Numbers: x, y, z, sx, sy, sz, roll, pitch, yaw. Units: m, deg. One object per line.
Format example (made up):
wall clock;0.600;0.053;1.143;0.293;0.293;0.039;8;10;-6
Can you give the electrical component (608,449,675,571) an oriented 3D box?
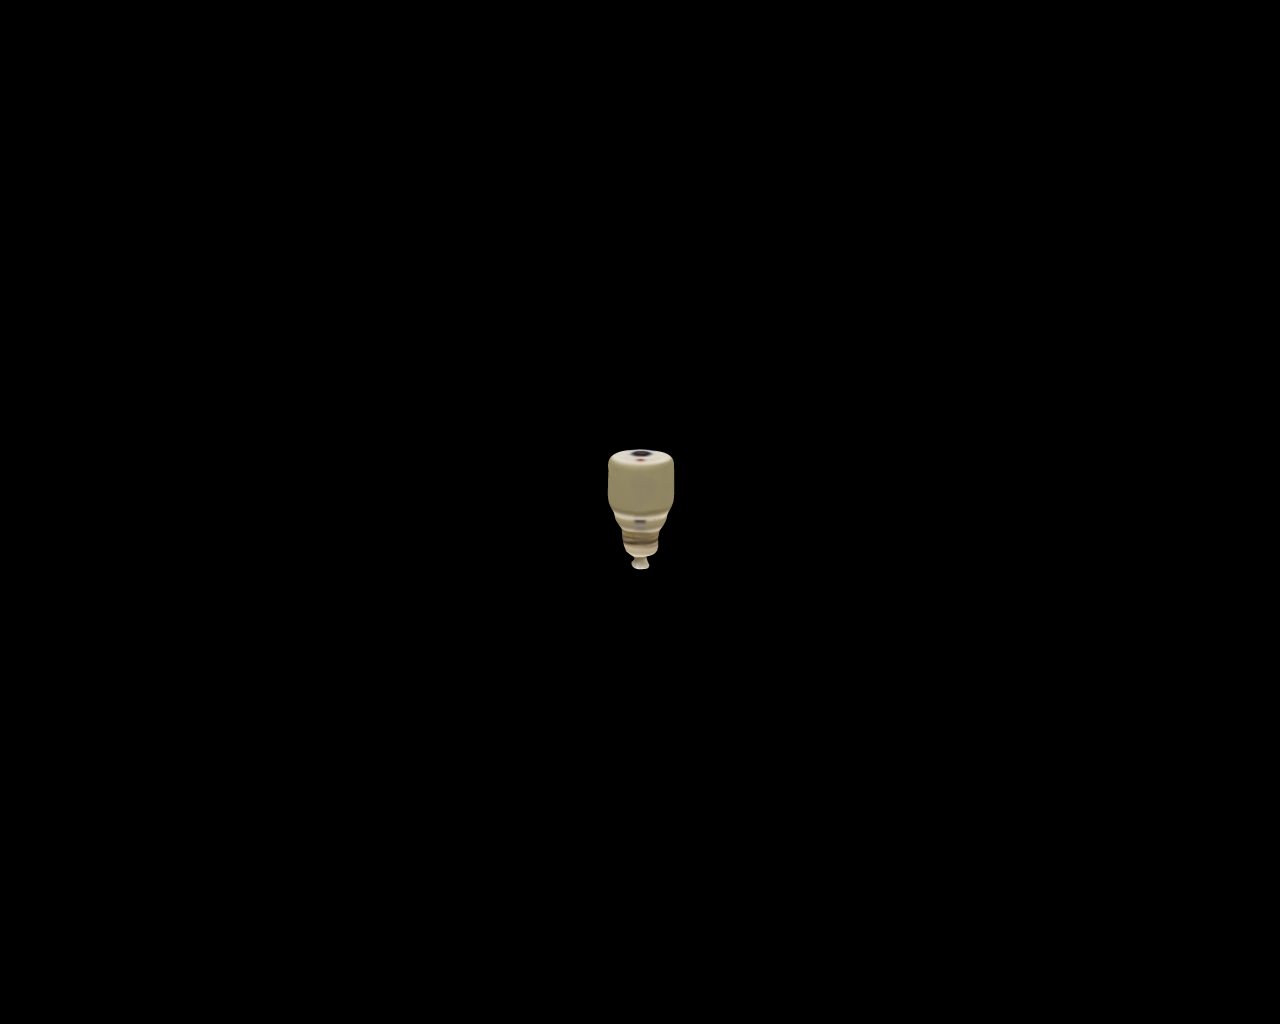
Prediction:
electrical component;0.001;-0.003;0.650;0.040;0.078;0.040;0;18;0
